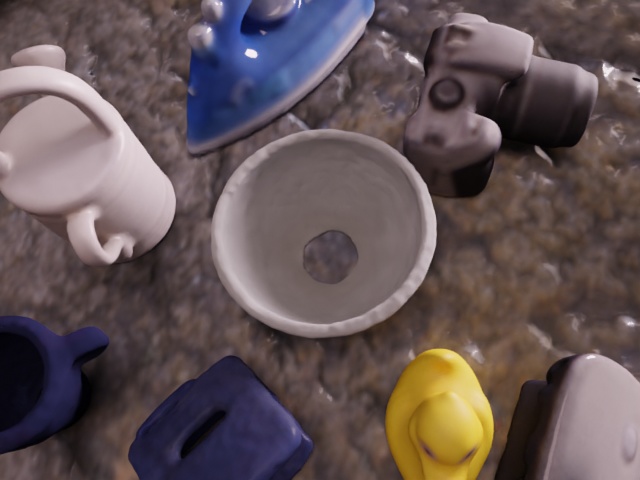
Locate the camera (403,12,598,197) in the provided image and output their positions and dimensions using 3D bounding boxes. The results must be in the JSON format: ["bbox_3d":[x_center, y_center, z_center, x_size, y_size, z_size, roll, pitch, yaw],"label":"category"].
[{"bbox_3d":[0.148,-0.111,0.468,0.136,0.101,0.143,15,71,10],"label":"camera"}]

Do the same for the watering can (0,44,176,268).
[{"bbox_3d":[-0.191,-0.065,0.428,0.101,0.194,0.172,-41,71,-11],"label":"watering can"}]

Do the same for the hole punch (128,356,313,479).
[{"bbox_3d":[-0.073,0.143,0.394,0.109,0.091,0.101,-43,72,-11],"label":"hole punch"}]

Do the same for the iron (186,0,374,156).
[{"bbox_3d":[-0.048,-0.202,0.497,0.118,0.141,0.258,31,75,15],"label":"iron"}]

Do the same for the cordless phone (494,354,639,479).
[{"bbox_3d":[0.166,0.135,0.327,0.094,0.185,0.148,15,71,11],"label":"cordless phone"}]

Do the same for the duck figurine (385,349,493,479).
[{"bbox_3d":[0.084,0.124,0.391,0.077,0.086,0.104,3,69,6],"label":"duck figurine"}]

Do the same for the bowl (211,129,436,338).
[{"bbox_3d":[0.004,0.002,0.450,0.167,0.075,0.167,-2,69,4],"label":"bowl"}]

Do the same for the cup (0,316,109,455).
[{"bbox_3d":[-0.198,0.102,0.417,0.118,0.095,0.091,-28,69,-6],"label":"cup"}]
